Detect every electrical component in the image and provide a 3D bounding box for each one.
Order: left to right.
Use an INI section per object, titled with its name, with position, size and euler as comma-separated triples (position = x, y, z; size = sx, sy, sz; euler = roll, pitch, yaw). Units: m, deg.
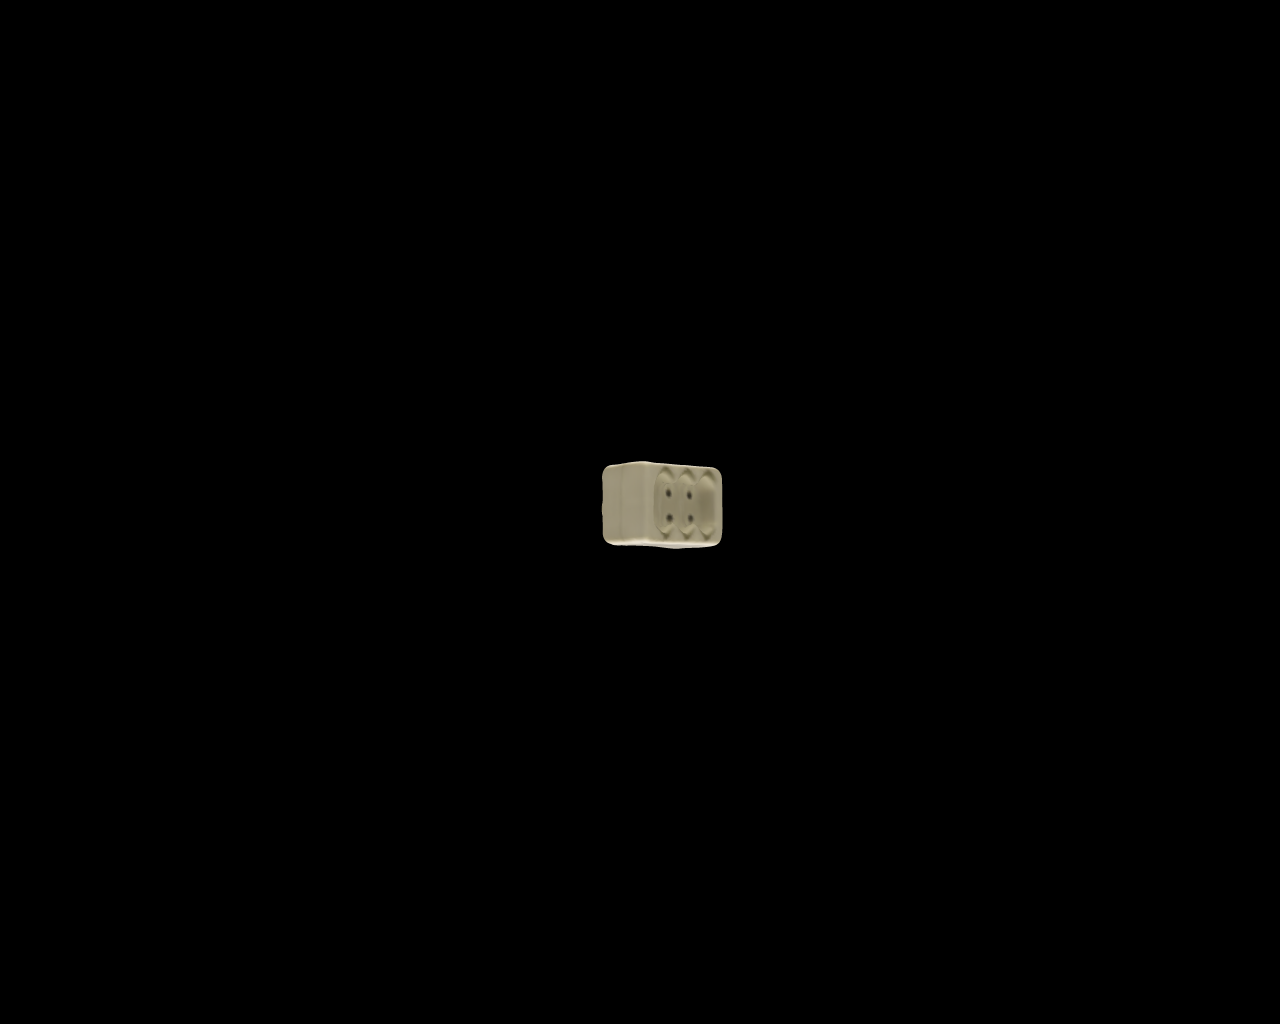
[electrical component]
position = 0.001, -0.003, 0.650
size = 0.066, 0.047, 0.076
euler = 4, -6, -43
